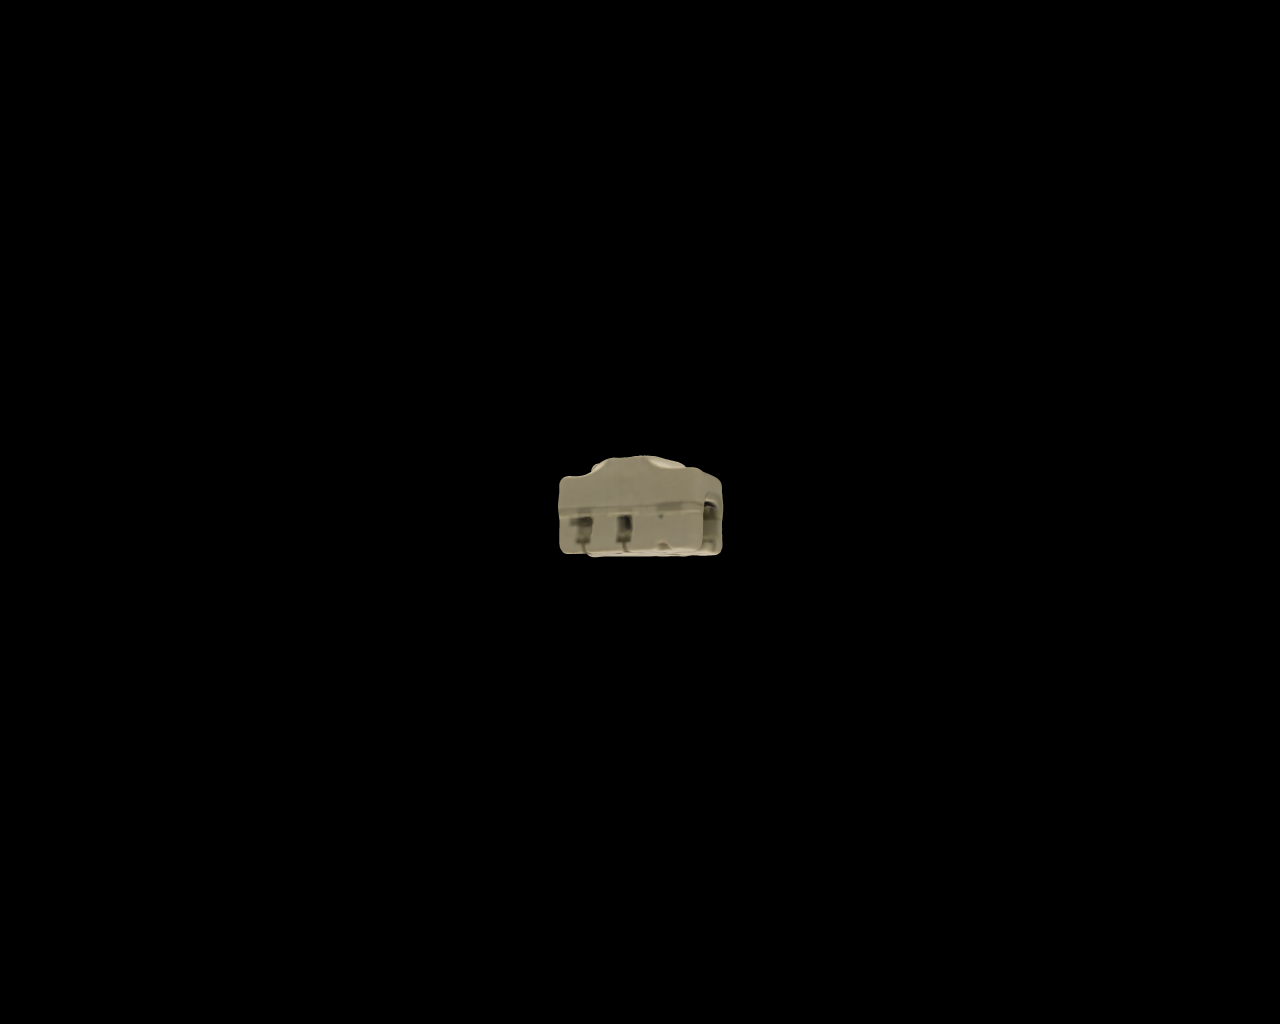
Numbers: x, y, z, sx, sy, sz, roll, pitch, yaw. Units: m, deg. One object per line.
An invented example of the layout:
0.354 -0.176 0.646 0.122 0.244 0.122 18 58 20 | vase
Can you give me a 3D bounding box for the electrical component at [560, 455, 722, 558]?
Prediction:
0.001 -0.003 0.650 0.089 0.055 0.050 -3 -7 22 | electrical component
